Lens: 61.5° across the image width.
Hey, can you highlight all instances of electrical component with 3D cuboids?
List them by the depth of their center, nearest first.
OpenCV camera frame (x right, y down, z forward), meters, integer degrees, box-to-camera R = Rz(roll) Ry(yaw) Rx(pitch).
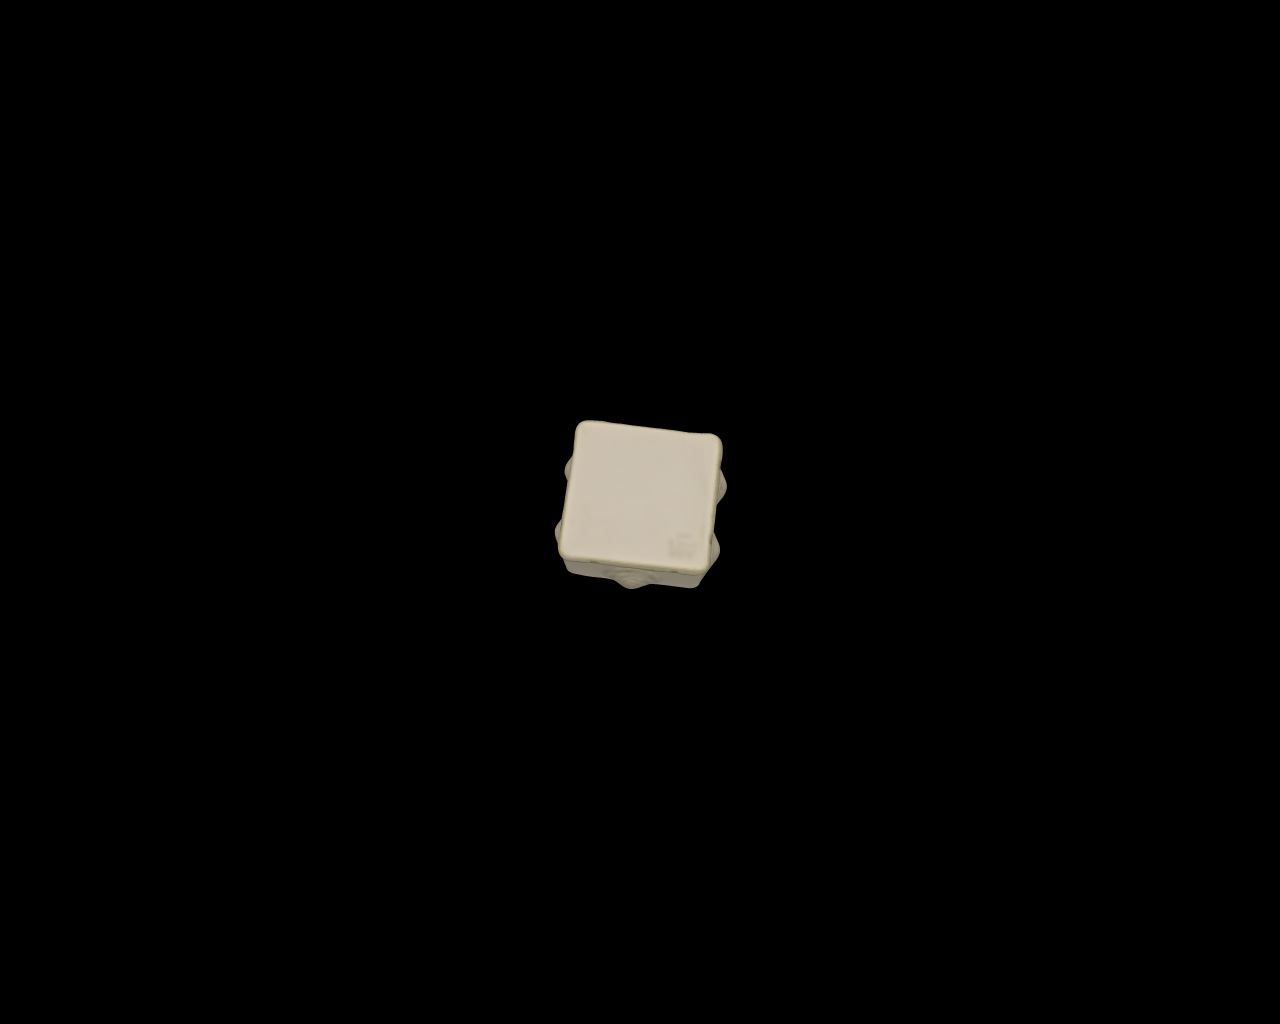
[{"bbox_3d":[0.001,-0.003,0.650,0.100,0.100,0.048,7,-19,2],"label":"electrical component"}]
